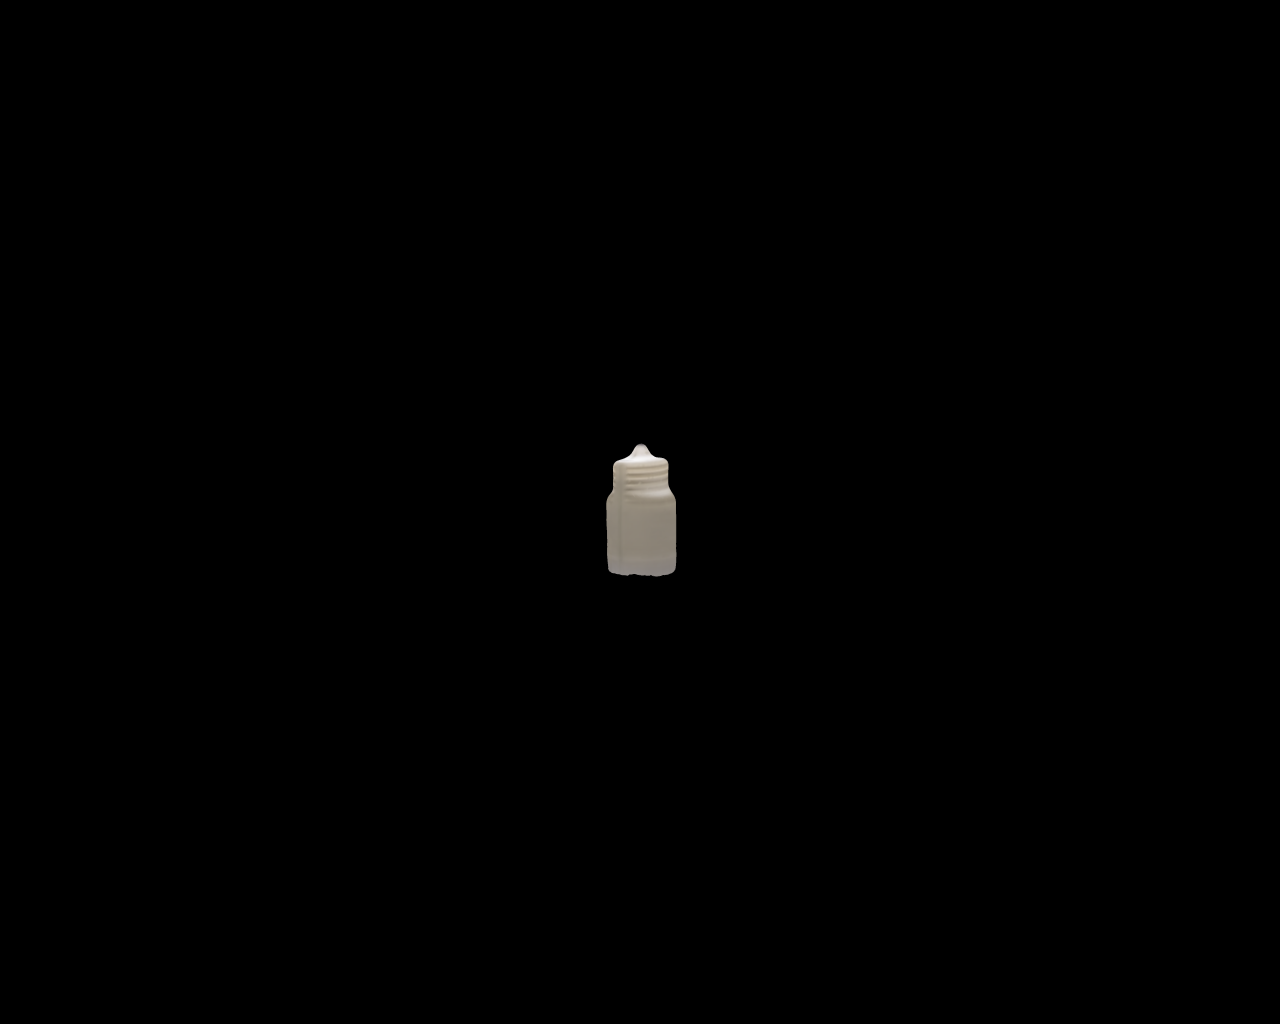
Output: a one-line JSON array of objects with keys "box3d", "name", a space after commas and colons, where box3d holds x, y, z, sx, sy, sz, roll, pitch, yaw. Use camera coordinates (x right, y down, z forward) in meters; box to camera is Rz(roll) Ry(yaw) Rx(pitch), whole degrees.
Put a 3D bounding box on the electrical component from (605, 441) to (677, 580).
[{"box3d": [0.001, -0.003, 0.650, 0.043, 0.080, 0.043, 0, 8, 0], "name": "electrical component"}]
